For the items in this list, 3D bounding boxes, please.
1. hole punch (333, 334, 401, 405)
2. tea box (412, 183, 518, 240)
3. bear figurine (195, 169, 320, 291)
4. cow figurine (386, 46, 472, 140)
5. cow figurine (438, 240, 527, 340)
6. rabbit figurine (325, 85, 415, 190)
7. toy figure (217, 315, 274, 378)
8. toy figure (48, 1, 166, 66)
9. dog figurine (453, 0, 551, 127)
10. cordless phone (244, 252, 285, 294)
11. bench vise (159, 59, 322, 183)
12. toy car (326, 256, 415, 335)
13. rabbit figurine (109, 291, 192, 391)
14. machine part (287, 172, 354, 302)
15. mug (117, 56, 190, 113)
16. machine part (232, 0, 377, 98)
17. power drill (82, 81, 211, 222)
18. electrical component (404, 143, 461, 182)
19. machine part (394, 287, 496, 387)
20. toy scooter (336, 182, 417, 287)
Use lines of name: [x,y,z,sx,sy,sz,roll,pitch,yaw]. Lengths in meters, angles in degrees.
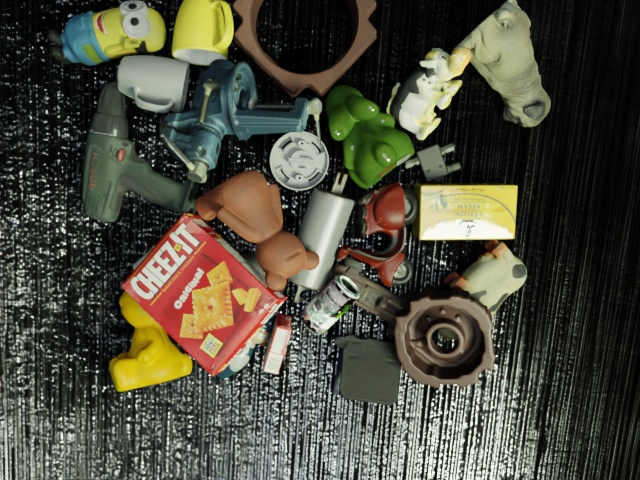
hole punch: [0.086,0.241,0.991,0.142,0.092,0.116,10,70,-1]
tea box: [0.252,-0.052,0.947,0.170,0.068,0.098,-2,99,-3]
bear figurine: [-0.098,-0.015,0.889,0.120,0.132,0.195,-35,100,-30]
cow figurine: [0.175,-0.253,0.877,0.098,0.068,0.167,35,137,10]
cow figurine: [0.290,0.105,0.971,0.127,0.085,0.195,45,94,-2]
rabbit figurine: [0.060,-0.182,0.890,0.121,0.159,0.170,-38,84,14]
toy figure: [-0.135,0.186,0.978,0.154,0.064,0.058,-46,74,9]
toy figure: [-0.341,-0.331,0.871,0.180,0.089,0.082,-13,101,9]
dog figurine: [0.320,-0.274,0.865,0.121,0.172,0.190,-40,92,15]
cordless phone: [-0.159,0.040,0.942,0.147,0.089,0.184,-30,95,3]
bench vise: [-0.120,-0.188,0.832,0.241,0.224,0.128,3,143,12]
toy car: [0.103,0.108,0.978,0.202,0.053,0.089,30,94,-6]
rabbit figurine: [-0.296,0.163,0.943,0.162,0.122,0.173,-15,81,-2]
machine part: [-0.002,-0.003,0.940,0.079,0.079,0.243,19,98,-5]
mug: [-0.274,-0.249,0.873,0.107,0.080,0.109,11,57,-9]
machine part: [-0.025,-0.351,0.877,0.201,0.087,0.201,42,97,-8]
power drill: [-0.294,-0.129,0.907,0.207,0.086,0.232,17,95,-9]
electrical component: [0.199,-0.134,0.954,0.094,0.021,0.063,-20,100,1]
machine part: [0.214,0.166,0.922,0.180,0.056,0.179,4,103,16]
toy scooter: [0.097,-0.011,0.934,0.135,0.075,0.183,3,90,-9]
